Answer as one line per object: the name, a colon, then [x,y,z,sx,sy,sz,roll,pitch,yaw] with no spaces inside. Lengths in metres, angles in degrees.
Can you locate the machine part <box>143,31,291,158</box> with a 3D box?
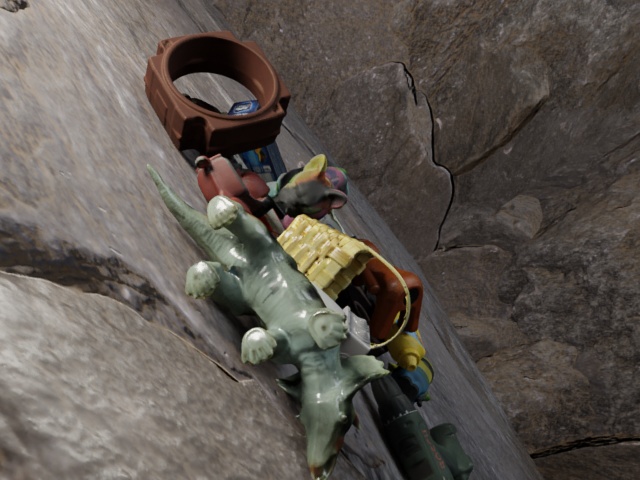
machine part: [-0.166,-0.241,0.877,0.201,0.087,0.201,-21,69,-32]

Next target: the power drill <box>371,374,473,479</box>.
power drill: [0.179,0.337,0.911,0.207,0.086,0.232,47,14,-52]

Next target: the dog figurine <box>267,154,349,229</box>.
dog figurine: [0.000,-0.091,0.934,0.108,0.191,0.219,64,-24,-4]

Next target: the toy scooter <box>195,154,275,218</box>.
toy scooter: [-0.137,-0.080,0.840,0.135,0.075,0.184,55,14,-12]

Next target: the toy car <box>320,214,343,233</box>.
toy car: [-0.002,-0.003,1.109,0.109,0.103,0.162,51,13,-23]

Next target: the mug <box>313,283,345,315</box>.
mug: [-0.037,0.101,0.749,0.107,0.081,0.109,46,47,2]

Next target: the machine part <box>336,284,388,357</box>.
machine part: [0.072,0.156,1.063,0.179,0.056,0.179,52,12,-16]

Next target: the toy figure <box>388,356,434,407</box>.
toy figure: [0.182,0.279,1.064,0.180,0.089,0.082,19,56,-77]

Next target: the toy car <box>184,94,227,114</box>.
toy car: [-0.194,-0.222,1.022,0.089,0.053,0.202,30,5,19]

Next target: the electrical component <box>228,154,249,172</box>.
electrical component: [-0.176,-0.149,0.958,0.119,0.048,0.075,57,10,4]

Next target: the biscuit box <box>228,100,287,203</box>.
biscuit box: [-0.114,-0.164,1.024,0.063,0.059,0.202,-76,156,-46]

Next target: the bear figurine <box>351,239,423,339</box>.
bear figurine: [0.099,0.081,1.020,0.120,0.131,0.196,-4,24,-40]

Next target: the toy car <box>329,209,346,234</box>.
toy car: [0.008,-0.038,1.232,0.201,0.073,0.056,66,-14,-5]

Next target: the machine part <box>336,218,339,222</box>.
machine part: [-0.022,-0.068,1.301,0.139,0.084,0.039,48,16,21]

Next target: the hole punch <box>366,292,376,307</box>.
hole punch: [0.137,0.168,1.275,0.116,0.092,0.142,21,22,-10]

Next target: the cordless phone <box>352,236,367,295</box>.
cordless phone: [0.111,0.089,1.166,0.184,0.089,0.146,41,-12,27]

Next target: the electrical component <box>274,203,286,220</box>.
electrical component: [-0.094,-0.070,1.127,0.063,0.021,0.094,52,10,-15]

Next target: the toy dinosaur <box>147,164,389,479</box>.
toy dinosaur: [-0.057,0.071,0.646,0.405,0.131,0.192,54,-2,23]
